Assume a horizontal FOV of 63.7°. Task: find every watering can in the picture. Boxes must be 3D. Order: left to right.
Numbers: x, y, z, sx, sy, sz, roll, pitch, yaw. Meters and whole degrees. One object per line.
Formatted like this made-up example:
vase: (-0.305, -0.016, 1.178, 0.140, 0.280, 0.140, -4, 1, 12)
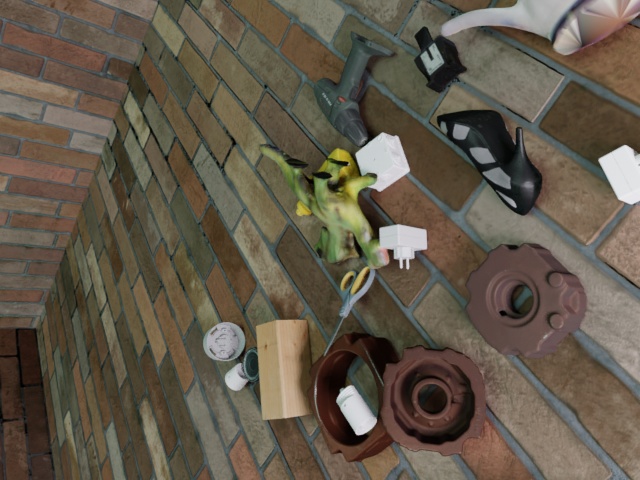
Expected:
watering can: (0.355, -0.379, 0.798, 0.104, 0.228, 0.342, 10, -35, -41)

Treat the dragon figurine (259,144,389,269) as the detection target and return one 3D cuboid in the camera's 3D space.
dragon figurine: (0.003, -0.055, 1.099, 0.123, 0.238, 0.414, -20, 32, -34)
